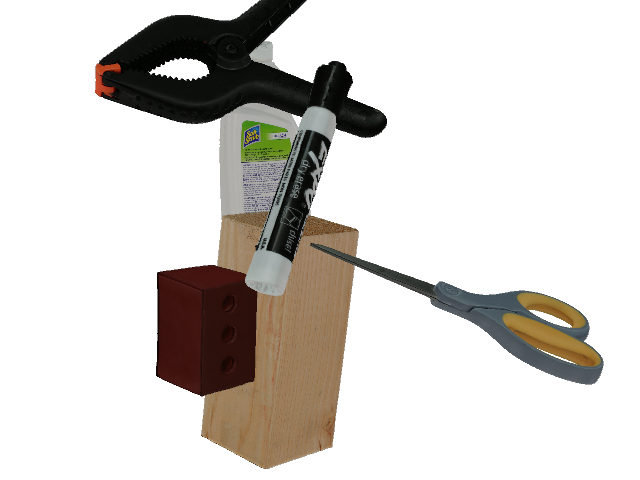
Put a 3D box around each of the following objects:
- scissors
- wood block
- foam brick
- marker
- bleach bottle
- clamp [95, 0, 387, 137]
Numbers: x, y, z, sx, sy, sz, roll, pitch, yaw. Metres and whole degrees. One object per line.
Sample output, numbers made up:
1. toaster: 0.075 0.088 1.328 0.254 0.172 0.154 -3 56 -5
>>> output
1. scissors: 0.098 0.035 0.714 0.202 0.016 0.096 28 27 17
2. wood block: -0.038 0.084 0.956 0.090 0.206 0.090 17 17 40
3. foam brick: -0.080 0.061 0.749 0.052 0.078 0.051 -10 17 -44
4. marker: -0.009 -0.032 0.507 0.020 0.121 0.020 16 -19 5
5. bleach bottle: -0.056 -0.083 1.126 0.102 0.251 0.068 -6 16 -23
6. clamp: -0.060 -0.126 0.797 0.209 0.165 0.036 -17 -27 -21
